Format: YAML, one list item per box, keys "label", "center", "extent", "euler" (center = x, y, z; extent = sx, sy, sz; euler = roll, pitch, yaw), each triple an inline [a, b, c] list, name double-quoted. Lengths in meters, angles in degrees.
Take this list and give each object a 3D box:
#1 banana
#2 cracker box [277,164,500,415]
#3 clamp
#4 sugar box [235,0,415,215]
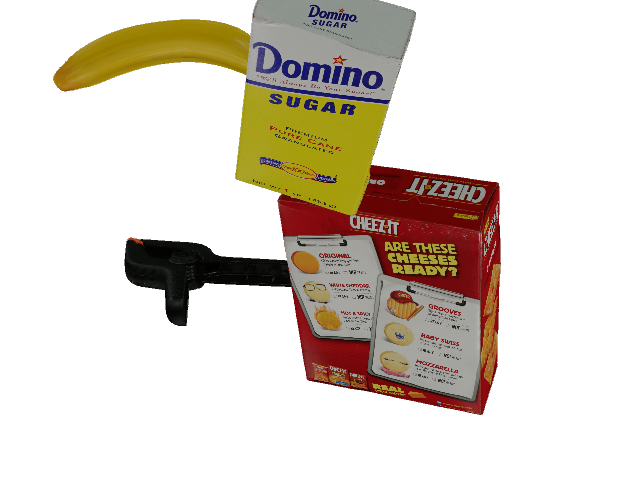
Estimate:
- label: "banana"
  center: [-0.135, -0.165, 0.945]
  extent: [0.197, 0.069, 0.037]
  euler: [-1, -33, -4]
- label: "cracker box"
  center: [0.063, 0.040, 0.887]
  extent: [0.164, 0.214, 0.072]
  euler: [9, 44, 18]
- label: "clamp"
  center: [-0.135, 0.033, 1.050]
  extent: [0.210, 0.036, 0.164]
  euler: [13, 21, 39]
- label: "sugar box"
  center: [-0.003, -0.088, 0.691]
  extent: [0.093, 0.048, 0.176]
  euler: [17, -28, 2]
